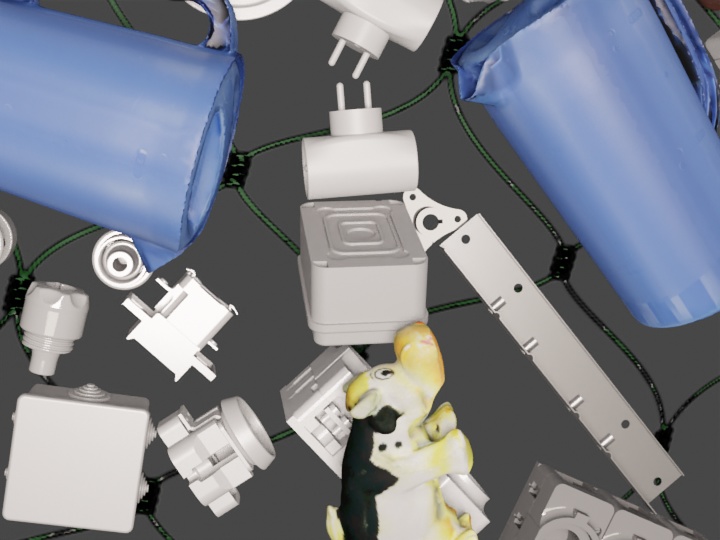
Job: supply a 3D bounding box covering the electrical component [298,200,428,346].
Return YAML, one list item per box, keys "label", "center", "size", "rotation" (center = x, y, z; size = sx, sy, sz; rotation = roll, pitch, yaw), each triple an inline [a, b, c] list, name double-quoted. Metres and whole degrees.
- label: "electrical component"
  center: [0.000, 0.000, 0.727]
  size: [0.078, 0.113, 0.057]
  rotation: [-2, 116, -7]

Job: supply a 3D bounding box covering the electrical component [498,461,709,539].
- label: "electrical component"
  center: [0.187, 0.219, 0.807]
  size: [0.150, 0.061, 0.089]
  rotation: [25, 94, -9]

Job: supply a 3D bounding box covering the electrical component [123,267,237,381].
- label: "electrical component"
  center: [-0.124, 0.037, 0.755]
  size: [0.081, 0.042, 0.063]
  rotation: [43, 89, -11]

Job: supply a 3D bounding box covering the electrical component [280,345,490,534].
- label: "electrical component"
  center: [0.019, 0.127, 0.760]
  size: [0.062, 0.089, 0.150]
  rotation: [-42, 100, 0]

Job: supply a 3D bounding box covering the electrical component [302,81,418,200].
- label: "electrical component"
  center: [-0.002, -0.092, 0.753]
  size: [0.077, 0.043, 0.079]
  rotation: [-5, 97, -6]

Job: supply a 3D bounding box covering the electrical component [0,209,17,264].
- label: "electrical component"
  center: [-0.258, -0.021, 0.723]
  size: [0.045, 0.055, 0.045]
  rotation: [-1, 97, -7]

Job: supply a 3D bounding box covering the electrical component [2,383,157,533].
- label: "electrical component"
  center: [-0.196, 0.130, 0.754]
  size: [0.100, 0.048, 0.099]
  rotation: [9, 96, -8]

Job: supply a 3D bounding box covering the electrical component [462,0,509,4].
- label: "electrical component"
  center: [0.076, -0.240, 0.741]
  size: [0.100, 0.048, 0.099]
  rotation: [22, 94, -9]

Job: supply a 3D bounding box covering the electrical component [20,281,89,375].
- label: "electrical component"
  center: [-0.213, 0.041, 0.743]
  size: [0.043, 0.043, 0.062]
  rotation: [14, 96, -9]

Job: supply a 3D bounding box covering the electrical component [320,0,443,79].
- label: "electrical component"
  center: [0.006, -0.172, 0.744]
  size: [0.077, 0.043, 0.079]
  rotation: [27, 93, -10]

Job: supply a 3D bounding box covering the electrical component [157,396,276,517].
- label: "electrical component"
  center: [-0.097, 0.126, 0.762]
  size: [0.057, 0.058, 0.078]
  rotation: [-33, 100, 1]

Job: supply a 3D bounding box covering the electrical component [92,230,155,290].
- label: "electrical component"
  center: [-0.161, -0.007, 0.734]
  size: [0.043, 0.062, 0.043]
  rotation: [-1, 97, -7]

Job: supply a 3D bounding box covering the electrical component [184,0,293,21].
- label: "electrical component"
  center: [-0.083, -0.218, 0.718]
  size: [0.108, 0.060, 0.108]
  rotation: [-1, 97, -7]

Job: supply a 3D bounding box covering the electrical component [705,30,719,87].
- label: "electrical component"
  center: [0.302, -0.160, 0.774]
  size: [0.096, 0.061, 0.061]
  rotation: [-37, 100, -2]
